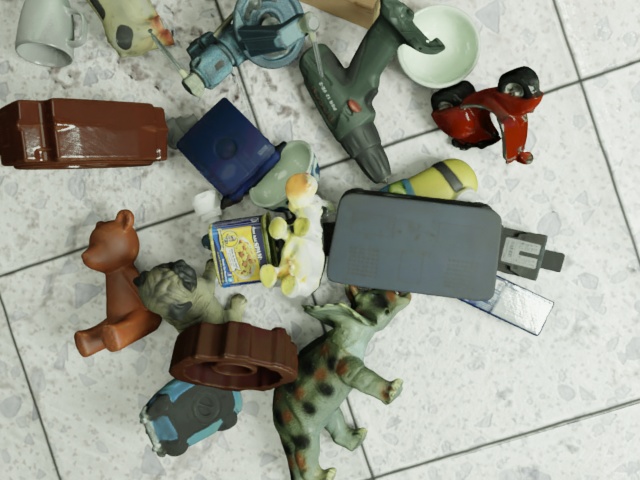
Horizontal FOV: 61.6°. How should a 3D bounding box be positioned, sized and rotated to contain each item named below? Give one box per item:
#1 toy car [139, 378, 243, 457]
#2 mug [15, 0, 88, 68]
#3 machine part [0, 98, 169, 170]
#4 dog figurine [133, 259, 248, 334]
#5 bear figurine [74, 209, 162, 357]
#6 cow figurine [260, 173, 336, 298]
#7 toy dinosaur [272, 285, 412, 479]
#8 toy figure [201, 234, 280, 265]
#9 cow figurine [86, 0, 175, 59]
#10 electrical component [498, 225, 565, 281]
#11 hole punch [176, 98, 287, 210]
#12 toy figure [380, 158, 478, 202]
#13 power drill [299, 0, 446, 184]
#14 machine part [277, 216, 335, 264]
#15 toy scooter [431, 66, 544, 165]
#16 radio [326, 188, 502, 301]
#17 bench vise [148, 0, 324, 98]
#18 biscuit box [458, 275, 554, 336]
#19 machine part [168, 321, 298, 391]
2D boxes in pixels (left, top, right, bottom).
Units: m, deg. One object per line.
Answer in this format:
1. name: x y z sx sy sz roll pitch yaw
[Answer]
1. toy car: -0.206 0.259 0.826 0.103 0.161 0.109 -21 95 48
2. mug: -0.419 -0.339 0.842 0.110 0.080 0.107 -4 82 14
3. machine part: -0.337 -0.145 0.766 0.201 0.201 0.087 5 101 48
4. dog figurine: -0.187 0.112 0.782 0.121 0.190 0.172 -36 91 4
5. bear figurine: -0.320 0.062 0.822 0.120 0.132 0.195 -13 99 36
6. cow figurine: -0.019 -0.005 0.745 0.068 0.098 0.167 11 89 34
7. toy dinosaur: 0.000 0.230 0.816 0.192 0.131 0.404 39 101 20
8. toy figure: -0.108 0.018 0.840 0.154 0.058 0.064 21 116 0
9. cow figurine: -0.326 -0.377 0.838 0.127 0.085 0.195 -25 90 -2
10. electrical component: 0.317 0.025 0.821 0.119 0.048 0.074 17 93 5
11. hole punch: -0.136 -0.134 0.806 0.142 0.092 0.116 -44 65 0
12. toy figure: 0.150 -0.064 0.813 0.180 0.082 0.089 -16 93 6
13. power drill: 0.083 -0.224 0.782 0.232 0.086 0.207 53 135 9
14. machine part: -0.002 -0.002 0.816 0.139 0.039 0.084 -5 79 -25
15. toy scooter: 0.246 -0.167 0.778 0.075 0.184 0.135 -37 112 -27
16. radio: 0.129 0.004 0.749 0.230 0.073 0.131 6 102 4
17. bench vise: -0.093 -0.285 0.760 0.224 0.241 0.128 -38 123 -22
18. biscuit box: 0.243 0.074 0.818 0.203 0.063 0.059 26 93 3
19. machine part: -0.120 0.165 0.752 0.179 0.179 0.056 -1 60 4
